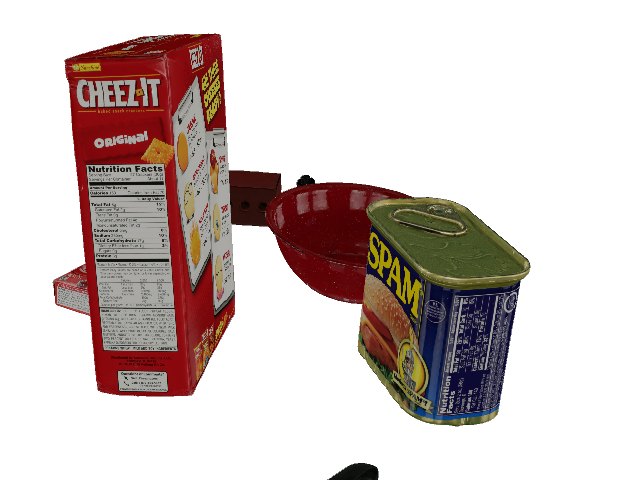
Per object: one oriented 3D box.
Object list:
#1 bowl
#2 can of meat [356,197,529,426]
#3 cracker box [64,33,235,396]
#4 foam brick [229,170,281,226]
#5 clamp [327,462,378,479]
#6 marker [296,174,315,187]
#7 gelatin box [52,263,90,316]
[{"bbox_3d":[0.031,0.008,0.898,0.162,0.055,0.162,6,26,-3],"label":"bowl"},{"bbox_3d":[0.058,0.035,0.548,0.057,0.084,0.102,-3,24,-19],"label":"can of meat"},{"bbox_3d":[-0.108,-0.024,0.715,0.072,0.214,0.164,-1,15,6],"label":"cracker box"},{"bbox_3d":[-0.089,-0.053,1.327,0.078,0.053,0.051,3,28,6],"label":"foam brick"},{"bbox_3d":[-0.046,0.198,0.634,0.210,0.036,0.164,-4,28,1],"label":"clamp"},{"bbox_3d":[-0.008,-0.013,1.099,0.020,0.121,0.020,-6,32,3],"label":"marker"},{"bbox_3d":[-0.194,0.046,1.006,0.089,0.030,0.073,14,24,23],"label":"gelatin box"}]
